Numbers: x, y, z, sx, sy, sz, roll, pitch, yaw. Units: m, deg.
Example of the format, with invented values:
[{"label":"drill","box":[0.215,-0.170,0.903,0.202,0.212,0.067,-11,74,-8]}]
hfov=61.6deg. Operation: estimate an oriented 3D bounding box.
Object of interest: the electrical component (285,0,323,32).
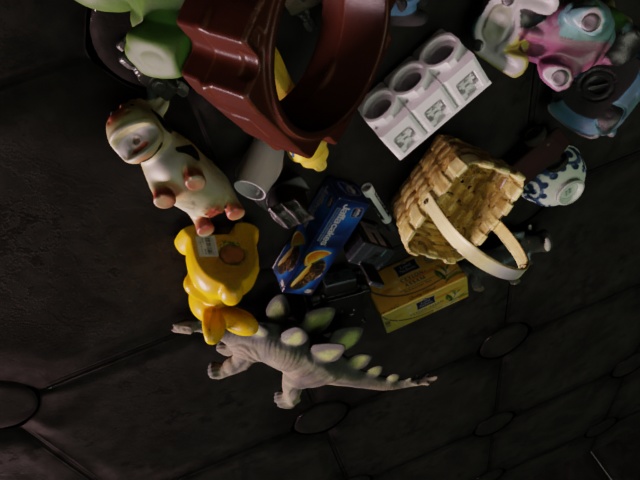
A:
[{"label":"electrical component","box":[-0.009,-0.289,0.590,0.078,0.045,0.102,-15,141,31]}]

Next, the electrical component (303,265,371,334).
[{"label":"electrical component","box":[0.030,0.108,0.974,0.115,0.058,0.134,-15,136,-14]}]

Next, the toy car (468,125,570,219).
[{"label":"toy car","box":[0.325,-0.110,0.908,0.089,0.053,0.202,38,109,-23]}]

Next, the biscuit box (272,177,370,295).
[{"label":"biscuit box","box":[-0.002,-0.003,0.850,0.063,0.059,0.202,10,126,-32]}]

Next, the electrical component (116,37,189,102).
[{"label":"electrical component","box":[-0.181,-0.182,0.592,0.021,0.063,0.094,-40,136,15]}]

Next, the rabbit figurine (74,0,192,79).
[{"label":"rabbit figurine","box":[-0.156,-0.247,0.495,0.159,0.170,0.121,-51,154,-38]}]

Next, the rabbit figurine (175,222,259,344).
[{"label":"rabbit figurine","box":[-0.148,0.074,0.810,0.122,0.162,0.173,-10,153,-33]}]

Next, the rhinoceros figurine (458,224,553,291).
[{"label":"rhinoceros figurine","box":[0.359,0.028,1.047,0.190,0.073,0.111,-15,125,-9]}]

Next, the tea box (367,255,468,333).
[{"label":"tea box","box":[0.176,0.087,0.993,0.170,0.098,0.068,-26,138,-2]}]

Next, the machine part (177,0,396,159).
[{"label":"machine part","box":[-0.017,-0.191,0.495,0.201,0.087,0.200,-63,152,-3]}]

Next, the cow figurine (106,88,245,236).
[{"label":"cow figurine","box":[-0.178,-0.097,0.651,0.085,0.127,0.194,-33,150,8]}]

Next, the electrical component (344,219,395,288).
[{"label":"electrical component","box":[0.077,0.017,0.864,0.075,0.119,0.047,18,122,-33]}]

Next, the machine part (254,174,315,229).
[{"label":"machine part","box":[-0.047,-0.054,0.728,0.084,0.139,0.039,-19,113,-5]}]

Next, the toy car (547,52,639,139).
[{"label":"toy car","box":[0.435,-0.226,0.825,0.161,0.109,0.103,-51,155,9]}]

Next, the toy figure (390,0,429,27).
[{"label":"toy figure","box":[0.072,-0.315,0.574,0.089,0.082,0.180,-26,139,0]}]

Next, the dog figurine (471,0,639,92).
[{"label":"dog figurine","box":[0.323,-0.281,0.716,0.219,0.192,0.108,-35,147,-45]}]

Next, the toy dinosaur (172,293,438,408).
[{"label":"toy dinosaur","box":[-0.025,0.205,0.941,0.471,0.105,0.198,21,130,-20]}]
